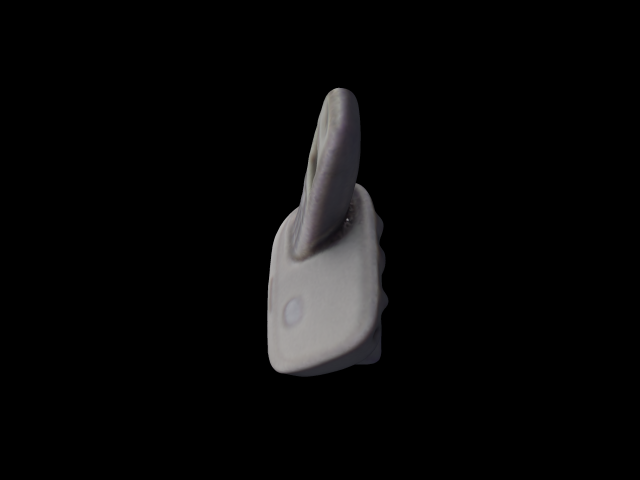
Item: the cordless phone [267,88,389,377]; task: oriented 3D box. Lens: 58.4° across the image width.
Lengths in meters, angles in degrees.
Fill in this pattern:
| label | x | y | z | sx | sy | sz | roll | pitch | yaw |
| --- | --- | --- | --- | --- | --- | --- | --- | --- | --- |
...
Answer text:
| label | x | y | z | sx | sy | sz | roll | pitch | yaw |
| --- | --- | --- | --- | --- | --- | --- | --- | --- | --- |
| cordless phone | 0.004 | 0.001 | 0.400 | 0.094 | 0.185 | 0.147 | -3 | 55 | -2 |
